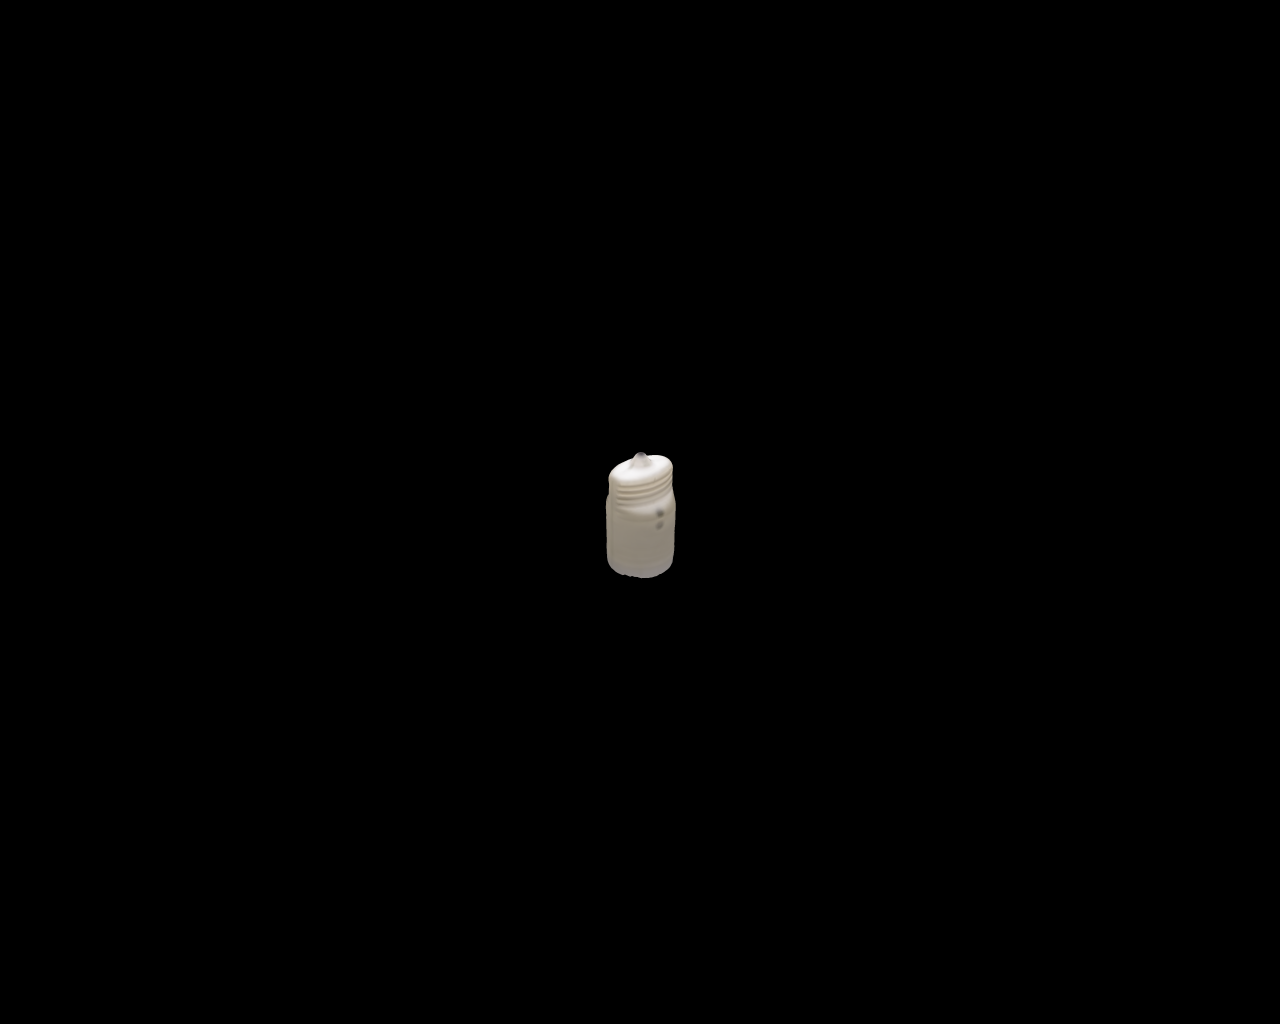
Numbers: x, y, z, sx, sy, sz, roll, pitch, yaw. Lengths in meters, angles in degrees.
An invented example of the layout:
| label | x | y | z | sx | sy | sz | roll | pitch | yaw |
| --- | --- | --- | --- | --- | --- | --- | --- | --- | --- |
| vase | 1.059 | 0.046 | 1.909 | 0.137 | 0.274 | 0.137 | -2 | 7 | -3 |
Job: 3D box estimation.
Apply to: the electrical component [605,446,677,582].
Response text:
| label | x | y | z | sx | sy | sz | roll | pitch | yaw |
| --- | --- | --- | --- | --- | --- | --- | --- | --- | --- |
| electrical component | 0.001 | -0.003 | 0.650 | 0.043 | 0.080 | 0.043 | 0 | 34 | 0 |
